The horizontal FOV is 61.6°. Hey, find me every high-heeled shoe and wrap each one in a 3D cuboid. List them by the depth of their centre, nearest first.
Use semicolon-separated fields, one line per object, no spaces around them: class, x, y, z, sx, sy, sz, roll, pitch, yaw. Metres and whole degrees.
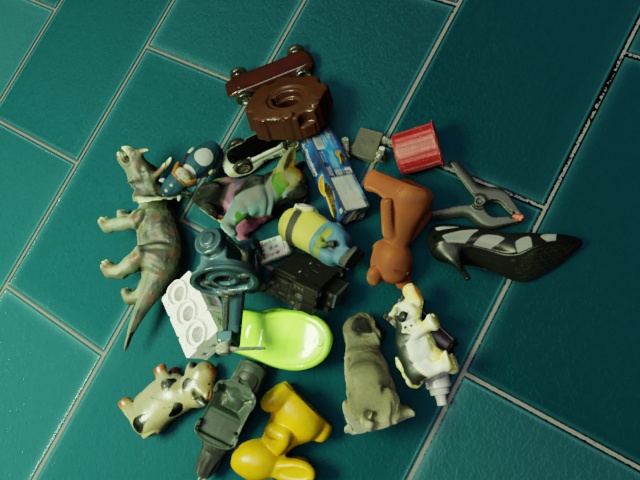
high-heeled shoe;0.324;0.002;0.969;0.249;0.086;0.145;-13;42;-5

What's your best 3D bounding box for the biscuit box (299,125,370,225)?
biscuit box;0.026;-0.130;1.065;0.059;0.062;0.203;-14;68;-24

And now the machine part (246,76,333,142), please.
machine part;-0.062;-0.268;1.081;0.179;0.056;0.179;-9;44;9

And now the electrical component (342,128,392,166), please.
electrical component;0.095;-0.186;1.078;0.102;0.045;0.078;25;86;20

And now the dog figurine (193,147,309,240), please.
dog figurine;-0.129;-0.106;1.094;0.192;0.108;0.219;41;86;24

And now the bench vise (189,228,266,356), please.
bench vise;-0.159;0.096;0.968;0.129;0.223;0.241;-6;60;4

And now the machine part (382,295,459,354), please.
machine part;0.187;0.158;0.970;0.084;0.039;0.139;-45;68;-7

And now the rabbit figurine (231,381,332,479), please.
rabbit figurine;-0.074;0.358;0.956;0.173;0.122;0.162;-42;90;-14

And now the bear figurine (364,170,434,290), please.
bear figurine;0.135;-0.015;0.995;0.132;0.120;0.195;39;117;55

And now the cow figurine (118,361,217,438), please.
cow figurine;-0.282;0.306;1.044;0.195;0.085;0.127;-41;63;1

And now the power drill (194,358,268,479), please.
power drill;-0.163;0.320;0.945;0.086;0.207;0.232;24;72;8

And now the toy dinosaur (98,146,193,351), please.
toy dinosaur;-0.348;0.011;1.125;0.192;0.131;0.404;-16;79;12

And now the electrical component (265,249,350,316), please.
electrical component;-0.016;0.080;1.004;0.134;0.115;0.058;22;122;19

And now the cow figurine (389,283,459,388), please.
cow figurine;0.162;0.162;0.924;0.098;0.068;0.167;-28;67;16

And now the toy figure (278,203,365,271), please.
toy figure;-0.003;-0.005;1.019;0.089;0.082;0.180;-37;57;-22

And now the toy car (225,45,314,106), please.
toy car;-0.109;-0.356;1.175;0.202;0.053;0.089;-21;67;6

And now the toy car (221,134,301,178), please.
toy car;-0.116;-0.199;1.138;0.202;0.056;0.073;-25;64;8

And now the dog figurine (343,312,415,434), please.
dog figurine;0.075;0.220;0.921;0.121;0.172;0.190;-16;80;0

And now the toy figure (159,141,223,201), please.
toy figure;-0.264;-0.144;1.098;0.064;0.057;0.154;30;58;17
